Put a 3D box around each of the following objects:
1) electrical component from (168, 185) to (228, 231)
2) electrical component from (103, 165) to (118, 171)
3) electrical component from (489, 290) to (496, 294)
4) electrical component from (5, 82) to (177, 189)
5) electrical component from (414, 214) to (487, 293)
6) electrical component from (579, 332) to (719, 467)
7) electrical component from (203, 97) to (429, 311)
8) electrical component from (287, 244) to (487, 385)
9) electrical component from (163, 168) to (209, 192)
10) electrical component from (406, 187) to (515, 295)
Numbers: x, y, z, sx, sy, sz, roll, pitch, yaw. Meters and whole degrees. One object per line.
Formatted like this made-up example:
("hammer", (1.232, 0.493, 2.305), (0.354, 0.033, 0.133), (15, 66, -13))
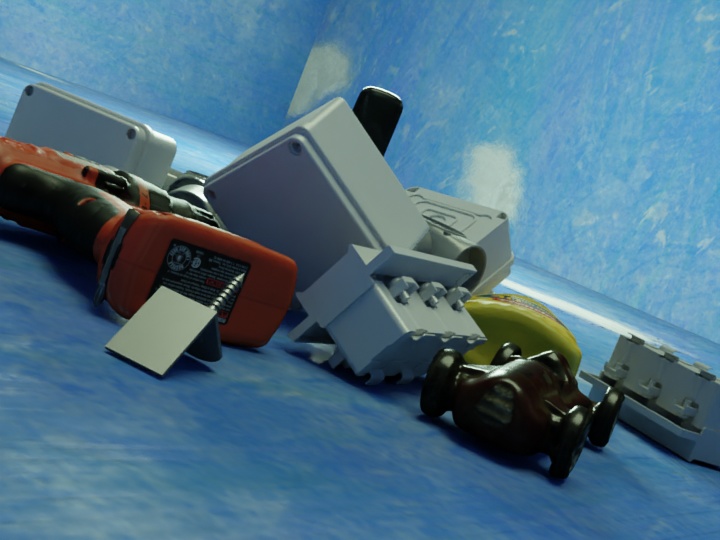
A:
("electrical component", (-0.117, -0.036, 0.834), (0.079, 0.044, 0.077), (21, 6, -5))
("electrical component", (-0.166, -0.043, 0.736), (0.048, 0.048, 0.062), (23, -1, 17))
("electrical component", (0.089, 0.038, 0.916), (0.048, 0.048, 0.062), (25, 19, 27))
("electrical component", (-0.207, -0.086, 0.810), (0.113, 0.078, 0.057), (24, 3, 18))
("electrical component", (0.038, -0.016, 0.767), (0.077, 0.044, 0.079), (31, 10, 38))
("electrical component", (0.236, 0.096, 0.816), (0.079, 0.063, 0.121), (18, 7, -28))
("electrical component", (-0.030, -0.040, 0.702), (0.109, 0.056, 0.108), (-22, -72, 44))
("electrical component", (0.024, 0.029, 0.634), (0.063, 0.079, 0.121), (56, 19, 20))
("electrical component", (-0.162, -0.070, 0.982), (0.079, 0.044, 0.077), (22, 6, 7))
("electrical component", (0.066, -0.019, 0.916), (0.113, 0.057, 0.078), (20, 44, 39))
